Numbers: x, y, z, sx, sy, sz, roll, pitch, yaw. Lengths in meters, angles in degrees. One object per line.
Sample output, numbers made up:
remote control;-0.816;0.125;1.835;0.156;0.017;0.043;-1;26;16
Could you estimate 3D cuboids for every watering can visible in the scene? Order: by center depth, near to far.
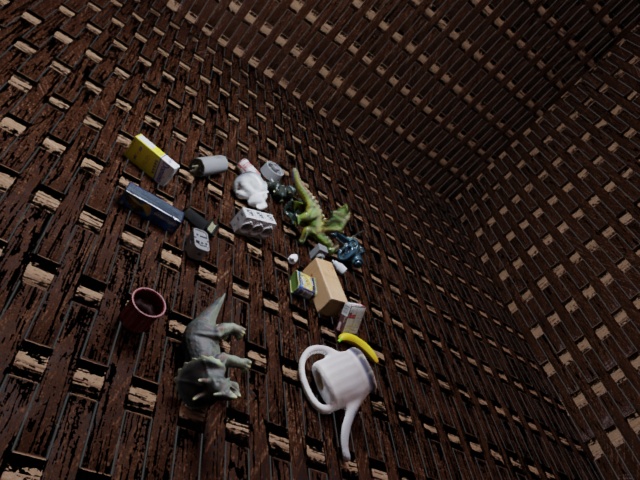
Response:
watering can;0.074;0.463;1.556;0.226;0.101;0.354;-17;58;-23

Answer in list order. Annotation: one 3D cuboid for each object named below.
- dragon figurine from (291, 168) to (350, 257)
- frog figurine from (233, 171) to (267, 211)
dragon figurine;0.007;-0.110;2.180;0.243;0.404;0.124;-5;19;-8
frog figurine;-0.280;-0.196;2.108;0.138;0.120;0.162;-13;64;-23
